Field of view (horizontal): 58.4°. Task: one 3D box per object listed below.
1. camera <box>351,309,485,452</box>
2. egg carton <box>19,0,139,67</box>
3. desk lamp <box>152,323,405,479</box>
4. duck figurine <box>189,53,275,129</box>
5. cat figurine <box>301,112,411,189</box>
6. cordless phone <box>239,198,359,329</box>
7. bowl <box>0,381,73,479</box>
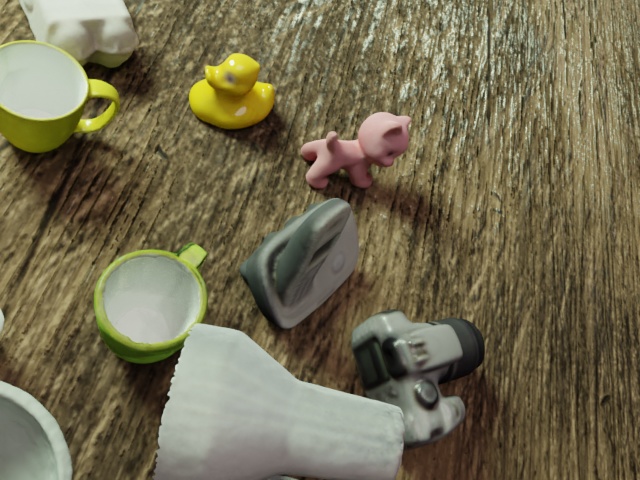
[{"bbox_3d":[0.124,0.140,0.625,0.137,0.143,0.100,-7,-21,-29],"label":"camera"},{"bbox_3d":[-0.278,-0.263,0.647,0.107,0.150,0.069,-21,-14,-33],"label":"egg carton"},{"bbox_3d":[-0.040,0.160,0.463,0.204,0.118,0.213,20,-32,-17],"label":"desk lamp"},{"bbox_3d":[-0.098,-0.186,0.689,0.105,0.077,0.086,-5,-23,-28],"label":"duck figurine"},{"bbox_3d":[0.054,-0.120,0.713,0.128,0.067,0.117,-6,-22,-29],"label":"cat figurine"},{"bbox_3d":[0.005,0.002,0.584,0.148,0.094,0.184,-43,-2,-36],"label":"cordless phone"},{"bbox_3d":[-0.271,0.189,0.416,0.168,0.167,0.074,0,-25,-27],"label":"bowl"}]
